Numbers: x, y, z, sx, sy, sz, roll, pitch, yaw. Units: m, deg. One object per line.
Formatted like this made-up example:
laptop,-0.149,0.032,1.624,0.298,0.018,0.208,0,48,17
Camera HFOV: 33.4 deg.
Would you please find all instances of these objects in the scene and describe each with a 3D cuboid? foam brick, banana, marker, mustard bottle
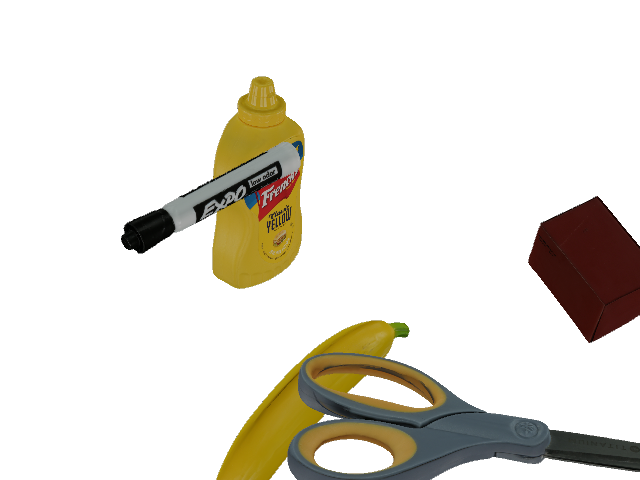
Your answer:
foam brick,0.191,0.020,0.744,0.051,0.078,0.053,-23,-30,-15
banana,-0.011,0.120,0.745,0.037,0.197,0.069,40,-10,40
marker,-0.062,-0.025,0.608,0.120,0.020,0.020,-31,17,-32
mustard bottle,-0.053,-0.056,0.942,0.058,0.192,0.096,29,43,30

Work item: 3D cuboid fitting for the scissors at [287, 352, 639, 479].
scissors,0.074,0.094,0.453,0.202,0.016,0.096,16,34,23
